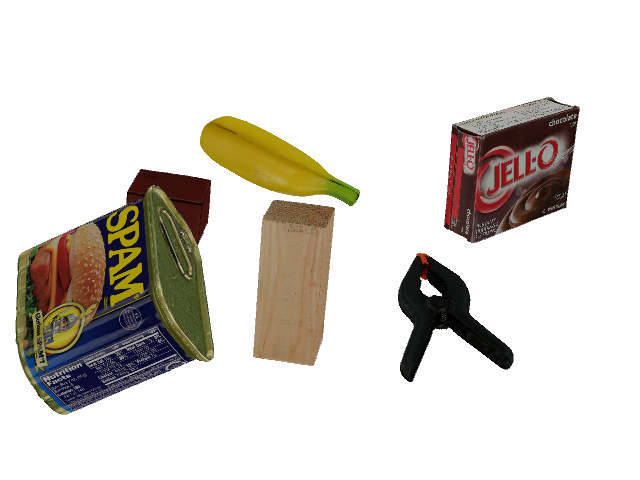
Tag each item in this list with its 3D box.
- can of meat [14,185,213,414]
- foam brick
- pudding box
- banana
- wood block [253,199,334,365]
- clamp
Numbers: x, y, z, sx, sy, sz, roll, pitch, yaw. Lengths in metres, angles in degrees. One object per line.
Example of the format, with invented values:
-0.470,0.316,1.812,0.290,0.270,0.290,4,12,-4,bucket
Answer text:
-0.108,0.031,0.554,0.084,0.102,0.057,-24,-47,9,can of meat
-0.154,-0.034,1.089,0.078,0.051,0.053,9,31,3,foam brick
0.151,-0.058,0.844,0.113,0.090,0.039,-21,36,-34,pudding box
-0.050,-0.061,0.778,0.069,0.037,0.198,37,-4,-35,banana
-0.038,0.058,1.491,0.090,0.206,0.090,7,21,6,wood block
0.140,0.082,1.157,0.120,0.171,0.039,4,-44,-7,clamp
